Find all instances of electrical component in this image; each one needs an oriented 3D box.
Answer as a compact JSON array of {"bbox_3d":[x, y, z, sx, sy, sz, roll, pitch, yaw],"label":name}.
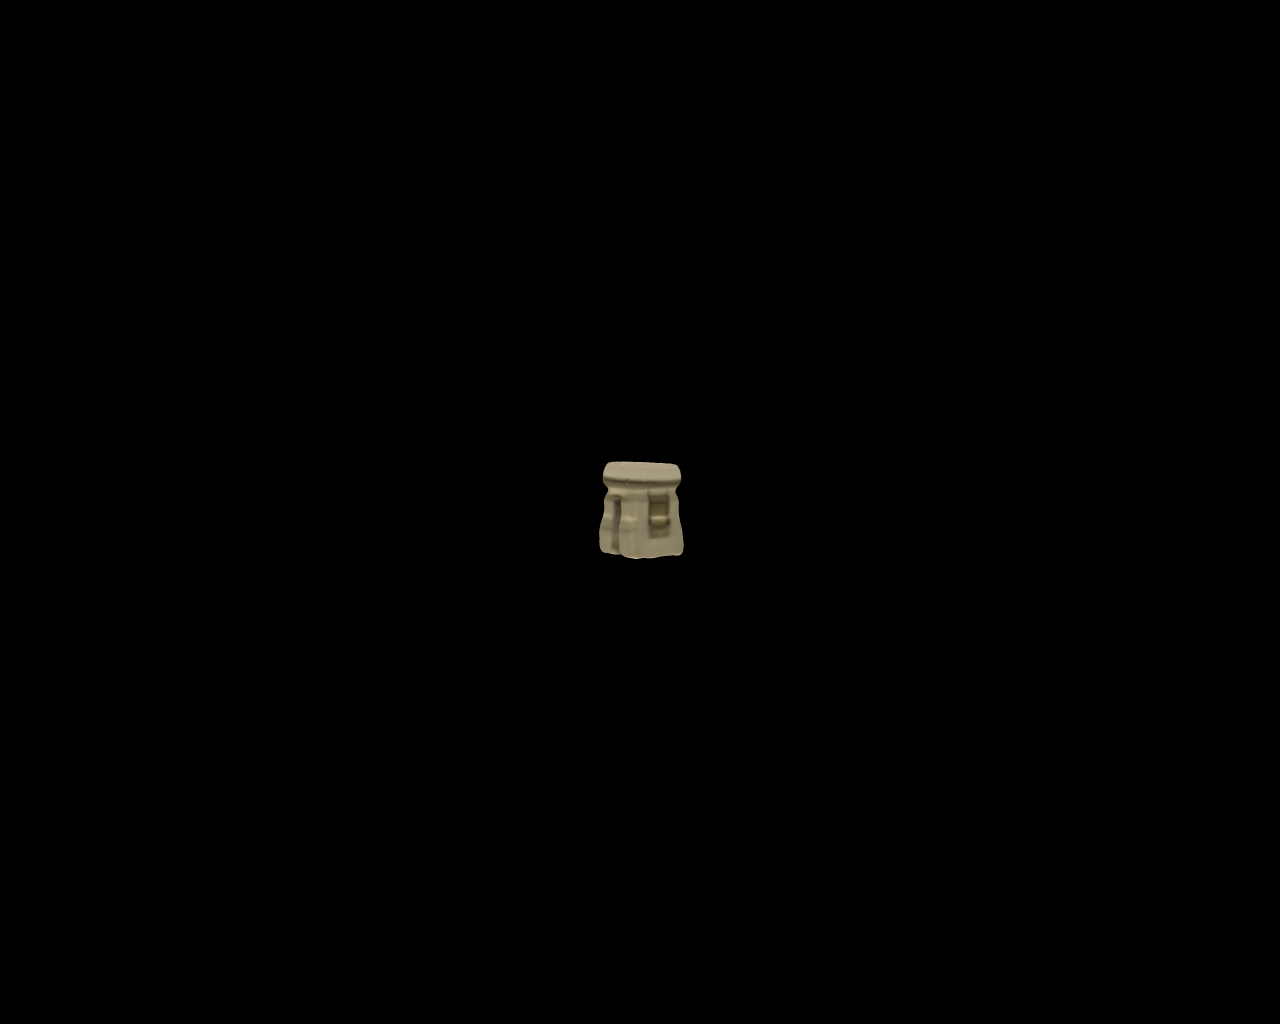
[{"bbox_3d":[0.001,-0.003,0.650,0.048,0.055,0.066,-3,6,-32],"label":"electrical component"}]
